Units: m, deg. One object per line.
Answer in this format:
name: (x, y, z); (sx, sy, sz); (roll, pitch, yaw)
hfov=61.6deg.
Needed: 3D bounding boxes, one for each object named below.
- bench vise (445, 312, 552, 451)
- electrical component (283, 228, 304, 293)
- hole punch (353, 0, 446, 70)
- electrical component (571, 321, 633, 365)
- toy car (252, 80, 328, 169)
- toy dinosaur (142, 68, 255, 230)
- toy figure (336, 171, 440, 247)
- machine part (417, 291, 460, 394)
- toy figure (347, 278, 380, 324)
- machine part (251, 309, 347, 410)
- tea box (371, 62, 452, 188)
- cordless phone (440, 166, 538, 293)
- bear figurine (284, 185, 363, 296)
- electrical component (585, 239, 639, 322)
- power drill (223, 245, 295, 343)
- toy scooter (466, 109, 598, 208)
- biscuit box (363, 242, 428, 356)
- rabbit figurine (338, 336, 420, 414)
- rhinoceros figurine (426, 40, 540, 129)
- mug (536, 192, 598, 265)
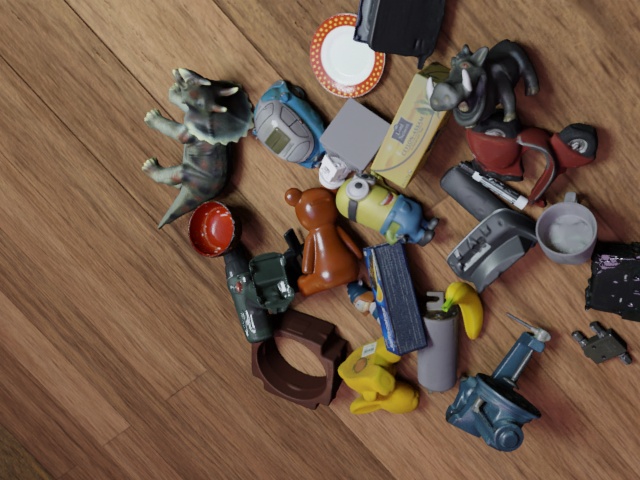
bench vise: (0.327, 0.255, 0.957); (0.129, 0.223, 0.240); (30, 97, 4)
electrical component: (-0.053, 0.039, 1.072); (0.048, 0.075, 0.119); (-17, 112, 33)
hole punch: (0.113, -0.327, 0.774); (0.116, 0.092, 0.142); (0, 116, -22)
electrical component: (0.477, 0.180, 0.907); (0.094, 0.021, 0.063); (44, 128, -2)
toy car: (-0.058, -0.187, 0.930); (0.161, 0.103, 0.109); (48, 128, -2)
toy dinosaur: (-0.231, -0.158, 1.035); (0.192, 0.131, 0.404); (24, 131, 15)
toy figure: (0.112, -0.046, 0.933); (0.180, 0.082, 0.089); (31, 119, 3)
machine part: (0.223, 0.199, 1.017); (0.079, 0.079, 0.242); (7, 119, 24)
toy figure: (0.115, 0.131, 1.048); (0.155, 0.058, 0.064); (29, 110, 13)
machine part: (-0.047, 0.260, 1.188); (0.201, 0.087, 0.201); (16, 121, 19)
tea box: (0.153, -0.176, 0.829); (0.068, 0.098, 0.169); (32, 129, 9)
cordless phone: (0.249, -0.020, 0.890); (0.184, 0.089, 0.146); (46, 128, 11)
bear figurine: (0.000, -0.004, 1.004); (0.196, 0.120, 0.132); (69, 160, 6)
electrical component: (0.481, 0.063, 0.817); (0.134, 0.058, 0.114); (6, 121, 25)
power drill: (-0.133, 0.085, 1.066); (0.207, 0.086, 0.232); (-30, 74, 56)
toy scooter: (0.303, -0.116, 0.800); (0.184, 0.075, 0.135); (15, 128, 17)
biscuit box: (0.135, 0.104, 0.973); (0.059, 0.063, 0.202); (177, 80, -76)
rabbit figurine: (0.127, 0.306, 1.108); (0.173, 0.122, 0.162); (40, 123, -22)
rhinoceros figurine: (0.220, -0.210, 0.717); (0.073, 0.190, 0.112); (8, 126, 50)
mug: (0.374, -0.011, 0.811); (0.081, 0.109, 0.107); (-2, 159, 27)
